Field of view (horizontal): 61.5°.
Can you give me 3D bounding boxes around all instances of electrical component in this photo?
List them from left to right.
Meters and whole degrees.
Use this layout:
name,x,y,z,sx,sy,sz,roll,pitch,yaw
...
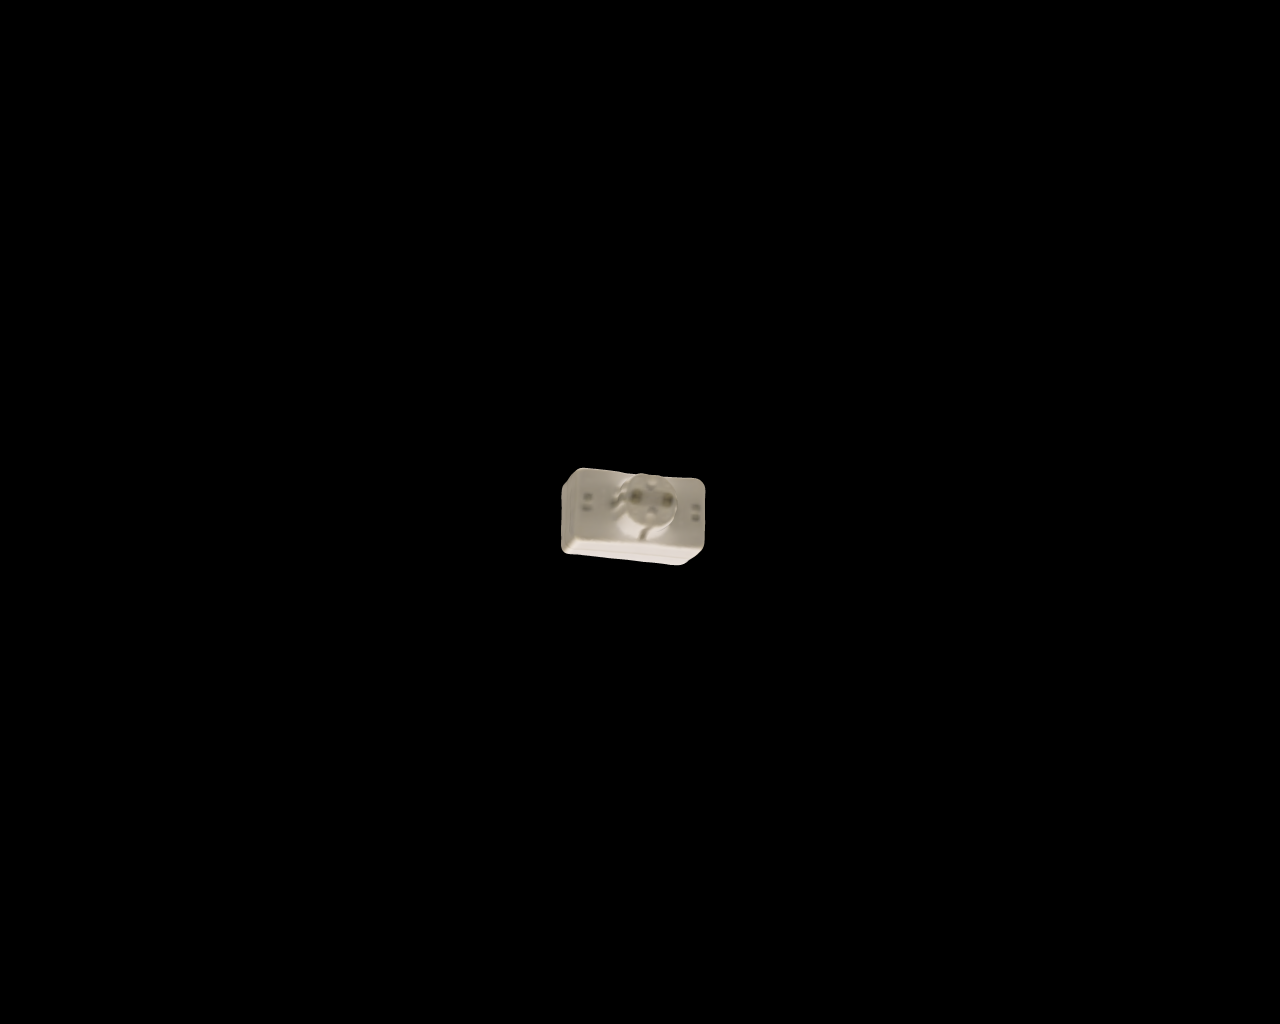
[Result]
name,x,y,z,sx,sy,sz,roll,pitch,yaw
electrical component,0.001,-0.003,0.650,0.083,0.047,0.075,6,-19,-16
